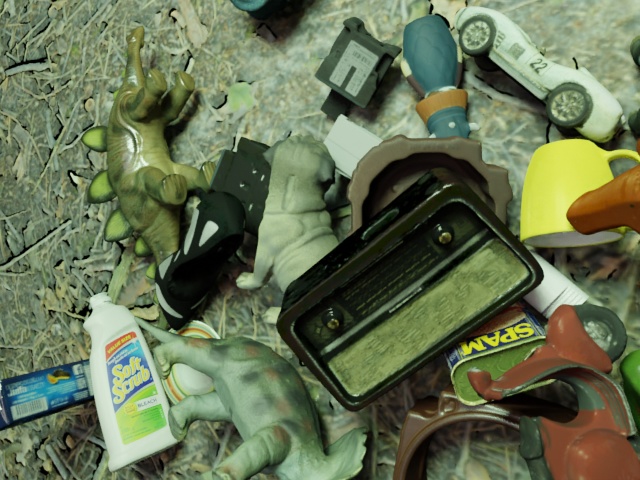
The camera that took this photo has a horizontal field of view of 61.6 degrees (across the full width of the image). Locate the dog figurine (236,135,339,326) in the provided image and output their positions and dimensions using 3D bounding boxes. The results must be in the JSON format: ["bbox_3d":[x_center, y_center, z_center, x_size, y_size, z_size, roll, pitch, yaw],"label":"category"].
[{"bbox_3d":[-0.005,-0.002,0.592,0.173,0.121,0.190,33,126,25],"label":"dog figurine"}]

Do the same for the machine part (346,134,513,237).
[{"bbox_3d":[0.112,-0.028,0.565,0.179,0.056,0.179,2,105,8],"label":"machine part"}]

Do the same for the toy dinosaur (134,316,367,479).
[{"bbox_3d":[-0.079,0.199,0.657,0.405,0.192,0.131,52,139,35],"label":"toy dinosaur"}]

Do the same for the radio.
[{"bbox_3d":[0.076,0.046,0.516,0.229,0.073,0.131,-39,103,12],"label":"radio"}]

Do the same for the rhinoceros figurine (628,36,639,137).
[{"bbox_3d":[0.310,-0.178,0.466,0.073,0.112,0.190,3,98,31],"label":"rhinoceros figurine"}]

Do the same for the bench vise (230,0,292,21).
[{"bbox_3d":[-0.059,-0.346,0.614,0.224,0.240,0.128,-15,84,44],"label":"bench vise"}]

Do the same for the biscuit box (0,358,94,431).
[{"bbox_3d":[-0.377,0.216,0.779,0.063,0.202,0.059,-27,78,27],"label":"biscuit box"}]

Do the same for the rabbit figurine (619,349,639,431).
[{"bbox_3d":[0.354,0.123,0.448,0.170,0.121,0.159,-22,70,8],"label":"rabbit figurine"}]

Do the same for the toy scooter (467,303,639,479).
[{"bbox_3d":[0.194,0.146,0.436,0.135,0.075,0.184,-6,75,-7],"label":"toy scooter"}]

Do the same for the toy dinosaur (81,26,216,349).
[{"bbox_3d":[-0.246,-0.078,0.781,0.199,0.105,0.471,-12,85,35],"label":"toy dinosaur"}]

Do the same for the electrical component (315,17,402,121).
[{"bbox_3d":[0.035,-0.191,0.633,0.075,0.048,0.119,36,121,-3],"label":"electrical component"}]

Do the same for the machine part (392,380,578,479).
[{"bbox_3d":[0.176,0.256,0.538,0.202,0.087,0.200,12,94,27],"label":"machine part"}]

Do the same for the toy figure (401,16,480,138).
[{"bbox_3d":[0.133,-0.168,0.594,0.064,0.058,0.154,-15,86,34],"label":"toy figure"}]

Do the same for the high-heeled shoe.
[{"bbox_3d":[-0.146,0.046,0.681,0.145,0.086,0.248,46,130,47],"label":"high-heeled shoe"}]

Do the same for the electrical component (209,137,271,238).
[{"bbox_3d":[-0.082,-0.067,0.709,0.134,0.058,0.114,28,100,26],"label":"electrical component"}]

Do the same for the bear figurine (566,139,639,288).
[{"bbox_3d":[0.313,-0.058,0.410,0.196,0.132,0.120,-40,76,-13],"label":"bear figurine"}]

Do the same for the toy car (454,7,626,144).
[{"bbox_3d":[0.214,-0.169,0.538,0.202,0.073,0.056,49,114,21],"label":"toy car"}]
